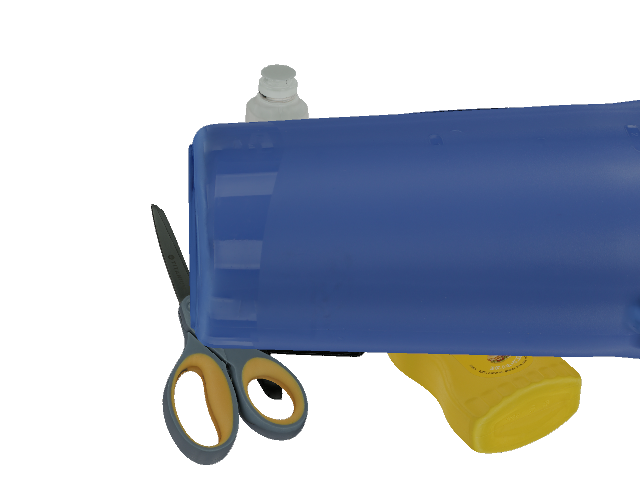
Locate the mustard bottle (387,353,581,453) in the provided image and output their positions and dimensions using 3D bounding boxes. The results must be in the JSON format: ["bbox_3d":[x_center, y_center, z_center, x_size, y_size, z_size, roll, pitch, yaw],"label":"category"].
[{"bbox_3d":[0.105,0.079,0.818,0.096,0.058,0.192,-19,36,-20],"label":"mustard bottle"}]

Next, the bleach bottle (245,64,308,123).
[{"bbox_3d":[-0.040,-0.035,0.920,0.068,0.251,0.102,-4,35,-10],"label":"bleach bottle"}]

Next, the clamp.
[{"bbox_3d":[-0.075,0.125,1.244,0.210,0.036,0.164,13,21,29],"label":"clamp"}]

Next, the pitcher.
[{"bbox_3d":[0.056,-0.010,0.536,0.242,0.145,0.149,-1,-6,-7],"label":"pitcher"}]

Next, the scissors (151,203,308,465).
[{"bbox_3d":[-0.060,0.053,0.674,0.096,0.202,0.016,8,-46,-16],"label":"scissors"}]
